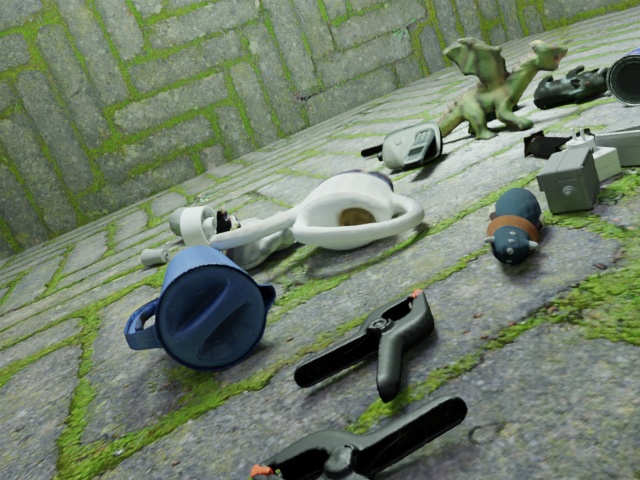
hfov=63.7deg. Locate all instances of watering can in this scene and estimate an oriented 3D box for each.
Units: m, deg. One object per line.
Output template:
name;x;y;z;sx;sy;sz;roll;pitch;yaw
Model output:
watering can;0.003;-0.044;0.882;0.347;0.102;0.228;-4;21;13

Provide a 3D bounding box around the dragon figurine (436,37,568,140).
dragon figurine;0.364;-0.356;1.209;0.408;0.239;0.124;-7;26;36

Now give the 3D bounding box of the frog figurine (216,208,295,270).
frog figurine;-0.111;0.001;0.975;0.159;0.124;0.137;10;-10;-29
